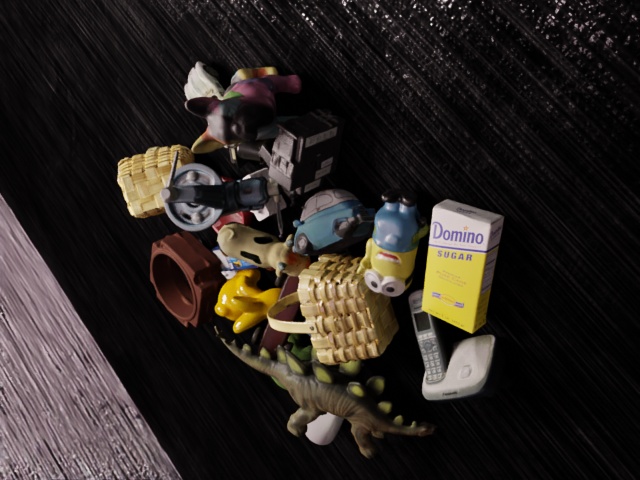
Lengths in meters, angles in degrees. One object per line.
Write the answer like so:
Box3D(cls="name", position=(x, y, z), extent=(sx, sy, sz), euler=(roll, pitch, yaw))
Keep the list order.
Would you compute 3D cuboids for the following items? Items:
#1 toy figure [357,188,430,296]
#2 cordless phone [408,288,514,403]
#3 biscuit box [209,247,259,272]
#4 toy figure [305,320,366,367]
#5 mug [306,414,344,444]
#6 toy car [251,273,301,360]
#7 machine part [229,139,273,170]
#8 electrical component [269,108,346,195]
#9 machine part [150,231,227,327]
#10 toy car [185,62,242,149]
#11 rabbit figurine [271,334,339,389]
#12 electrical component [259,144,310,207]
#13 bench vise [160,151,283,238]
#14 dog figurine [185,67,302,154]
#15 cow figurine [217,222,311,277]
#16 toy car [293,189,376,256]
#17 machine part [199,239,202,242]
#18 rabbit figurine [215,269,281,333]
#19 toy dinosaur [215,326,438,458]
Box3D(cls="toy figure", position=(0.121, 0.007, 0.844), extent=(0.082, 0.089, 0.180), euler=(30, 125, 41))
Box3D(cls="cordless phone", position=(0.211, 0.156, 0.848), extent=(0.146, 0.089, 0.184), euler=(-34, 67, 54))
Box3D(cls="biscuit box", position=(-0.179, 0.031, 1.231), extent=(0.203, 0.063, 0.059), euler=(-9, 105, 51))
Box3D(cls="toy figure", position=(0.036, 0.203, 1.094), extent=(0.155, 0.058, 0.064), euler=(34, 146, 25))
Box3D(cls="mug", position=(0.010, 0.399, 1.244), extent=(0.110, 0.081, 0.107), euler=(49, 131, 26))
Box3D(cls="toy car", position=(-0.074, 0.157, 1.126), extent=(0.089, 0.053, 0.202), euler=(22, 98, 5))
Box3D(cls="machine part", position=(-0.142, -0.181, 1.070), extent=(0.139, 0.039, 0.084), euler=(15, 115, 47))
Box3D(cls="electrical component", position=(-0.024, -0.140, 0.889), extent=(0.058, 0.115, 0.134), euler=(41, 137, 28))
Box3D(cls="machine part", position=(-0.326, 0.097, 1.309), extent=(0.202, 0.087, 0.200), euler=(40, 134, 25))
Box3D(cls="toy car", position=(-0.205, -0.263, 1.047), extent=(0.202, 0.056, 0.073), euler=(54, 125, 21))
Box3D(cls="rabbit figurine", position=(-0.018, 0.285, 1.168), extent=(0.170, 0.121, 0.159), euler=(-14, 106, 37))
Box3D(cls="electrical component", position=(-0.061, -0.128, 0.997), extent=(0.119, 0.048, 0.074), euler=(51, 142, 14))
Box3D(cls="bench vise", position=(-0.187, -0.075, 0.936), extent=(0.224, 0.240, 0.128), euler=(5, 93, 13))
Box3D(cls="dog figurine", position=(-0.139, -0.215, 0.892), extent=(0.192, 0.219, 0.108), euler=(27, 128, 37))
Box3D(cls="cow figurine", position=(-0.110, 0.018, 1.063), extent=(0.195, 0.085, 0.127), euler=(20, 173, 5))
Box3D(cls="toy car", position=(0.020, -0.036, 0.921), extent=(0.162, 0.109, 0.103), euler=(-29, 73, 45))
Box3D(cls="machine part", position=(-0.296, 0.084, 1.395), extent=(0.243, 0.079, 0.079), euler=(52, 143, 13))
Box3D(cls="rabbit figurine", position=(-0.142, 0.134, 1.205), extent=(0.173, 0.162, 0.121), euler=(5, 106, 29))
Box3D(cls="toy dinosaur", position=(-0.001, 0.289, 1.061), extent=(0.472, 0.105, 0.198), euler=(13, 118, 14))
